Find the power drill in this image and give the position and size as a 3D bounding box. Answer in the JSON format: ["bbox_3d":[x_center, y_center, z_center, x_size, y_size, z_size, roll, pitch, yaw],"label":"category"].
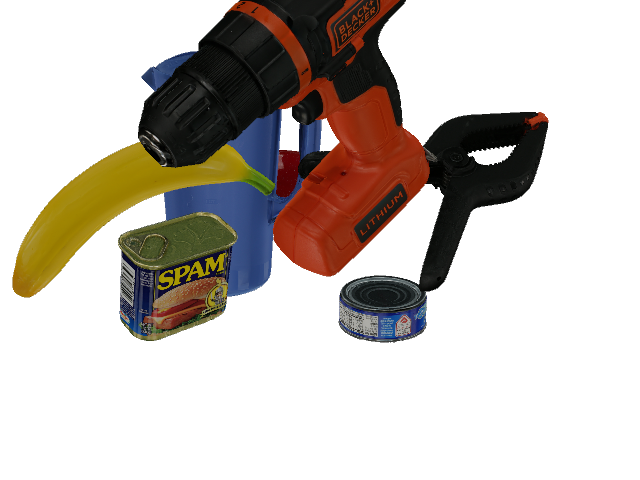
[{"bbox_3d":[-0.005,-0.062,0.573,0.057,0.184,0.187,36,-22,29],"label":"power drill"}]

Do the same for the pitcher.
[{"bbox_3d":[-0.093,-0.068,1.103,0.144,0.243,0.149,-11,26,-28],"label":"pitcher"}]

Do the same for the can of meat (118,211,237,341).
[{"bbox_3d":[-0.127,0.032,0.939,0.101,0.084,0.058,-18,42,-35],"label":"can of meat"}]

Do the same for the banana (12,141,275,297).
[{"bbox_3d":[-0.134,-0.025,0.729,0.198,0.069,0.037,-22,10,6],"label":"banana"}]

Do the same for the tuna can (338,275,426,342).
[{"bbox_3d":[0.060,0.065,1.034,0.086,0.034,0.086,0,21,0],"label":"tuna can"}]

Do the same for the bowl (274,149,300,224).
[{"bbox_3d":[-0.047,-0.057,1.298,0.162,0.055,0.162,4,26,-2],"label":"bowl"}]

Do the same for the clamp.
[{"bbox_3d":[0.110,-0.046,0.857,0.209,0.036,0.165,-22,52,-21],"label":"clamp"}]
